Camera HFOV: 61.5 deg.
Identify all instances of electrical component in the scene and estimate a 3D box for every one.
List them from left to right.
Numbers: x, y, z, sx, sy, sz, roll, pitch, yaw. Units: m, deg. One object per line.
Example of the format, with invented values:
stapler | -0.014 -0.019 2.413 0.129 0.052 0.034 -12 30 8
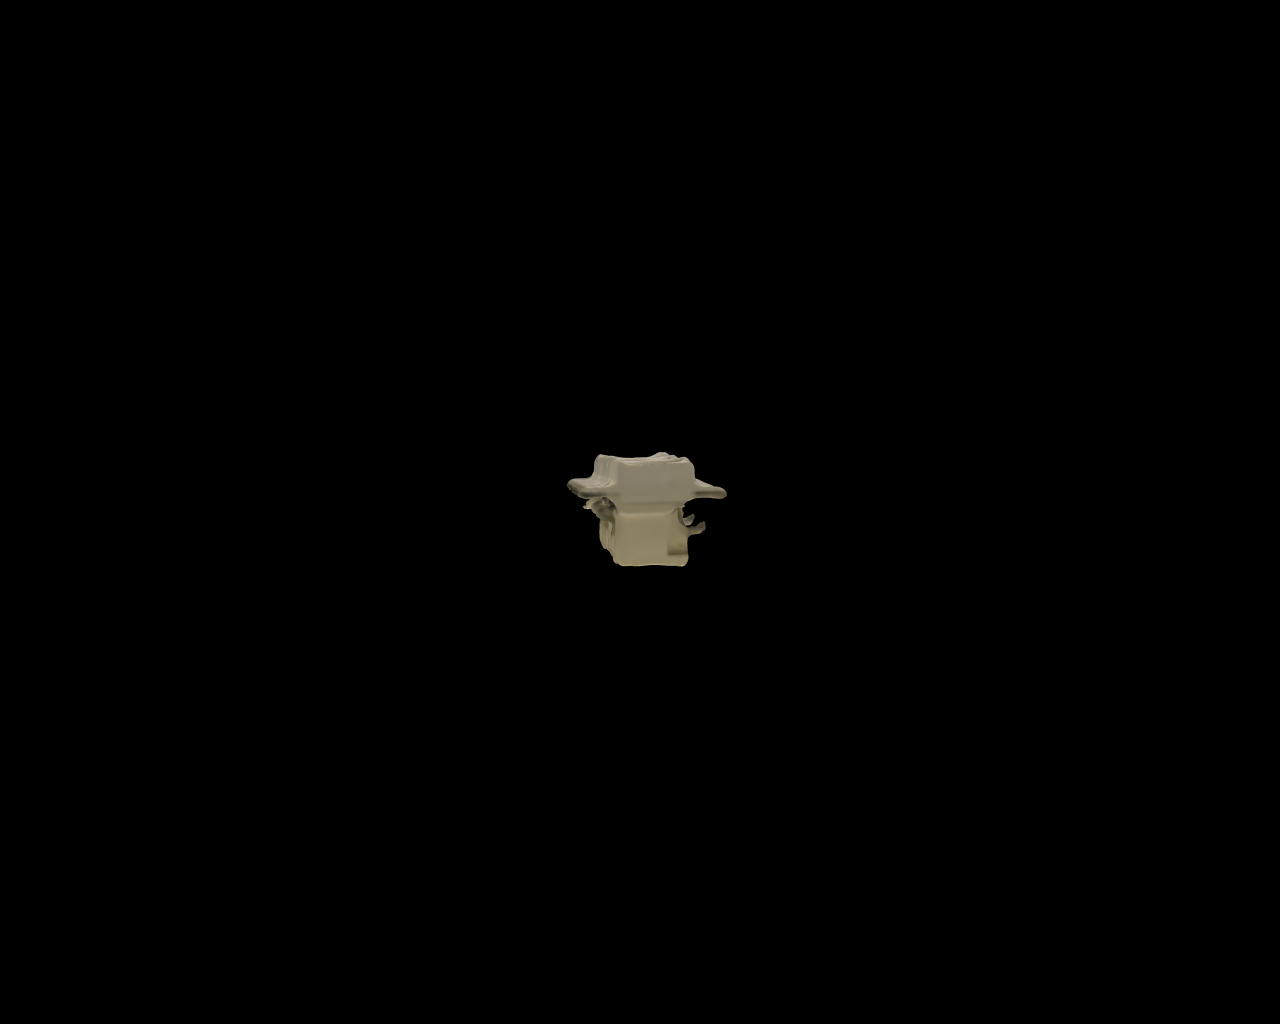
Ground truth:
electrical component | 0.001 -0.003 0.650 0.079 0.063 0.121 -1 5 -7
